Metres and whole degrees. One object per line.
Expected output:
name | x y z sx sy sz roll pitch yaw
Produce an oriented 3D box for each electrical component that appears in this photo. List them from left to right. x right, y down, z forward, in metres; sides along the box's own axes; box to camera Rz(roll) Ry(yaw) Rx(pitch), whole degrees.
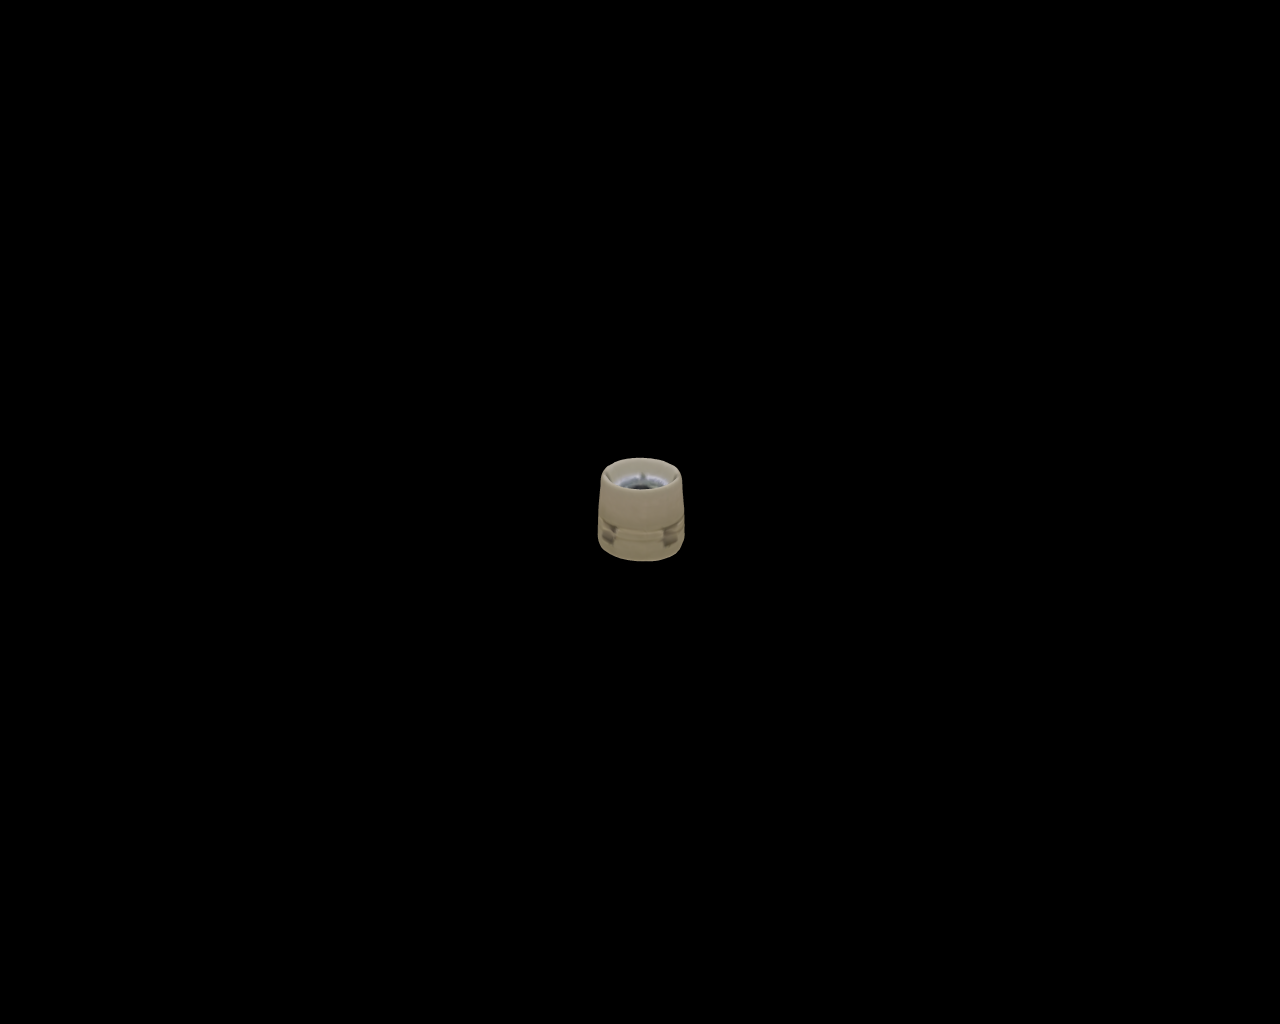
electrical component | 0.001 -0.003 0.650 0.055 0.047 0.055 0 27 0
